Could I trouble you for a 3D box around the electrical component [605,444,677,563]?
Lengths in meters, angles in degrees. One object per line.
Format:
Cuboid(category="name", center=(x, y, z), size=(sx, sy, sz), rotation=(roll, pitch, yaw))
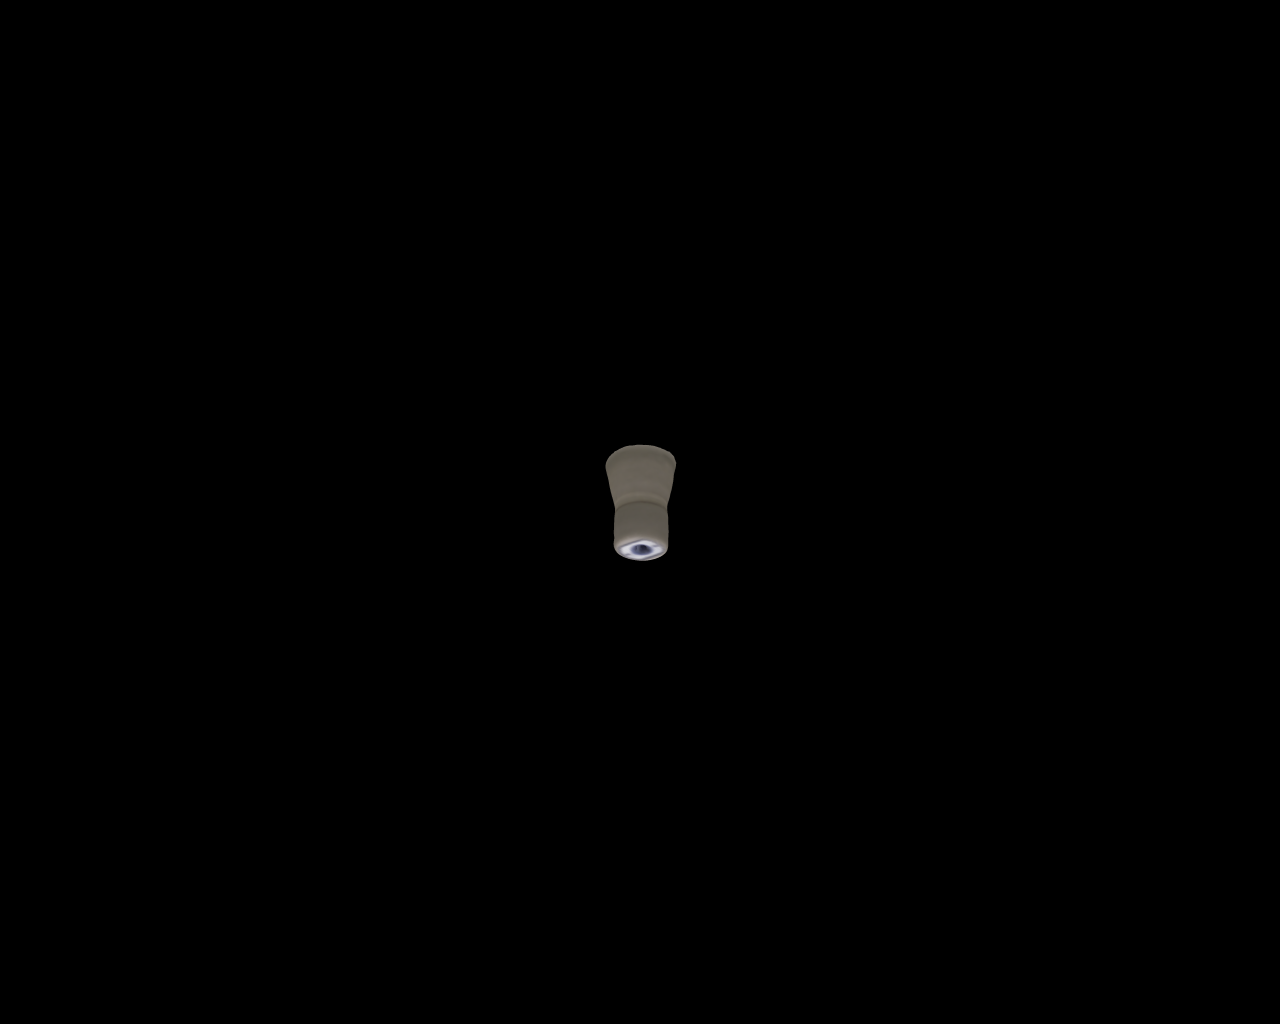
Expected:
Cuboid(category="electrical component", center=(0.001, -0.003, 0.650), size=(0.044, 0.065, 0.044), rotation=(0, -30, 0))
